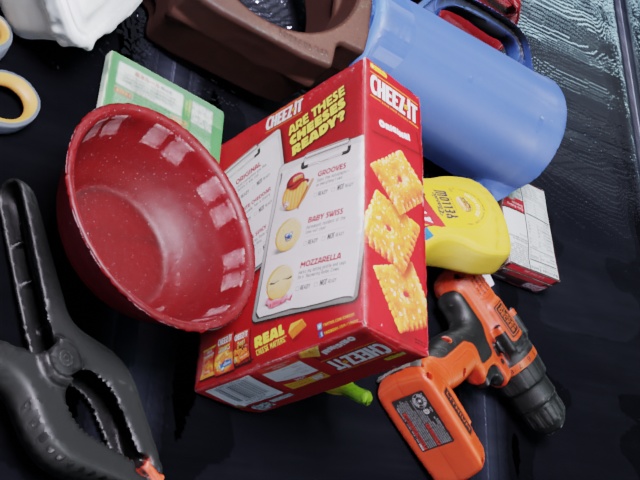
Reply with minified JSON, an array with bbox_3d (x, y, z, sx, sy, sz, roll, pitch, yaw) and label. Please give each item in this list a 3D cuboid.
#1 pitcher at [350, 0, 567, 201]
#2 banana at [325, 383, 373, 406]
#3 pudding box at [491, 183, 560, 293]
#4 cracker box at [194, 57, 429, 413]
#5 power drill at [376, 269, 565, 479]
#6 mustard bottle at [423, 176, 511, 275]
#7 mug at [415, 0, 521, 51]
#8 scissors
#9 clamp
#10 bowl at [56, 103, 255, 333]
[{"bbox_3d":[0.110,-0.154,1.011,0.242,0.145,0.149,25,29,-34],"label":"pitcher"},{"bbox_3d":[0.009,0.037,0.831,0.037,0.070,0.198,33,50,-58],"label":"banana"},{"bbox_3d":[0.200,-0.010,1.100,0.089,0.039,0.113,21,57,-41],"label":"pudding box"},{"bbox_3d":[-0.005,0.001,0.764,0.072,0.164,0.213,29,49,-37],"label":"cracker box"},{"bbox_3d":[0.137,0.130,0.936,0.184,0.057,0.187,55,36,-4],"label":"power drill"},{"bbox_3d":[0.070,-0.018,0.923,0.191,0.058,0.096,4,49,-31],"label":"mustard bottle"},{"bbox_3d":[0.160,-0.245,1.133,0.081,0.117,0.093,29,71,-28],"label":"mug"},{"bbox_3d":[-0.247,-0.081,0.660,0.096,0.016,0.201,51,40,-15],"label":"scissors"},{"bbox_3d":[-0.170,0.077,0.631,0.210,0.036,0.164,58,30,-8],"label":"clamp"},{"bbox_3d":[-0.116,-0.006,0.697,0.162,0.055,0.162,35,41,-37],"label":"bowl"}]
